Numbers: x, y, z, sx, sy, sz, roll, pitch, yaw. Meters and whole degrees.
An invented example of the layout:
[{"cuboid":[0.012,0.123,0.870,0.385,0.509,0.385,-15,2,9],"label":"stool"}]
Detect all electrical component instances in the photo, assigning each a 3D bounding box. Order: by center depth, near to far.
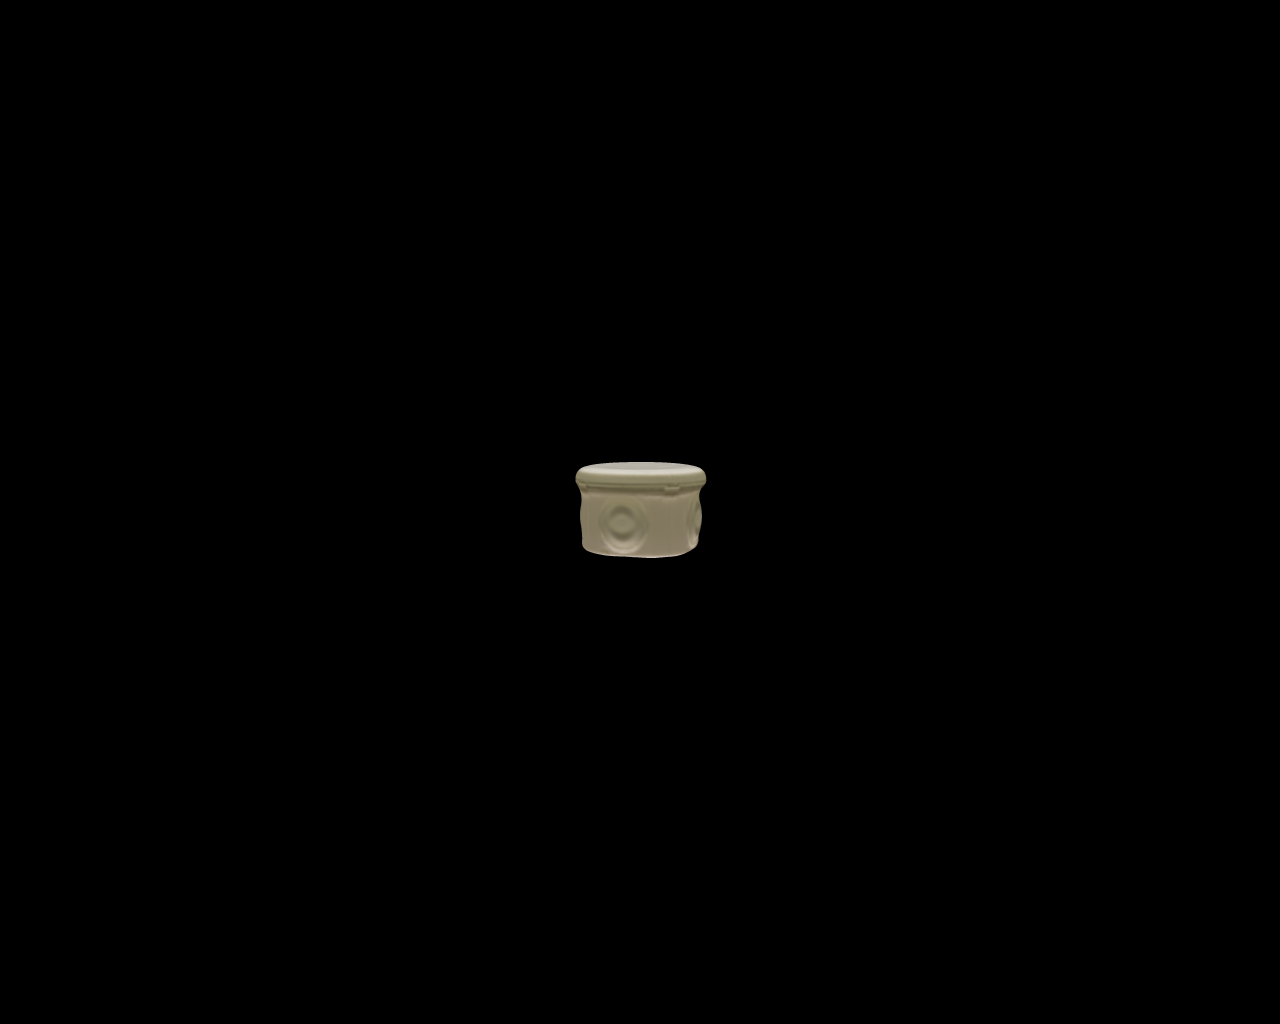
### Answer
[{"cuboid":[0.001,-0.003,0.650,0.080,0.051,0.080,0,7,0],"label":"electrical component"}]
